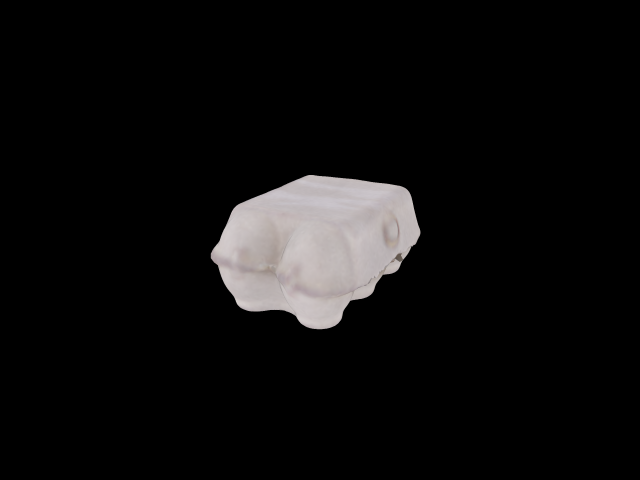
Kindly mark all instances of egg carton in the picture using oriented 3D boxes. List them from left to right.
[{"bbox_3d":[0.004,0.001,0.400,0.107,0.069,0.151,10,23,26],"label":"egg carton"}]
